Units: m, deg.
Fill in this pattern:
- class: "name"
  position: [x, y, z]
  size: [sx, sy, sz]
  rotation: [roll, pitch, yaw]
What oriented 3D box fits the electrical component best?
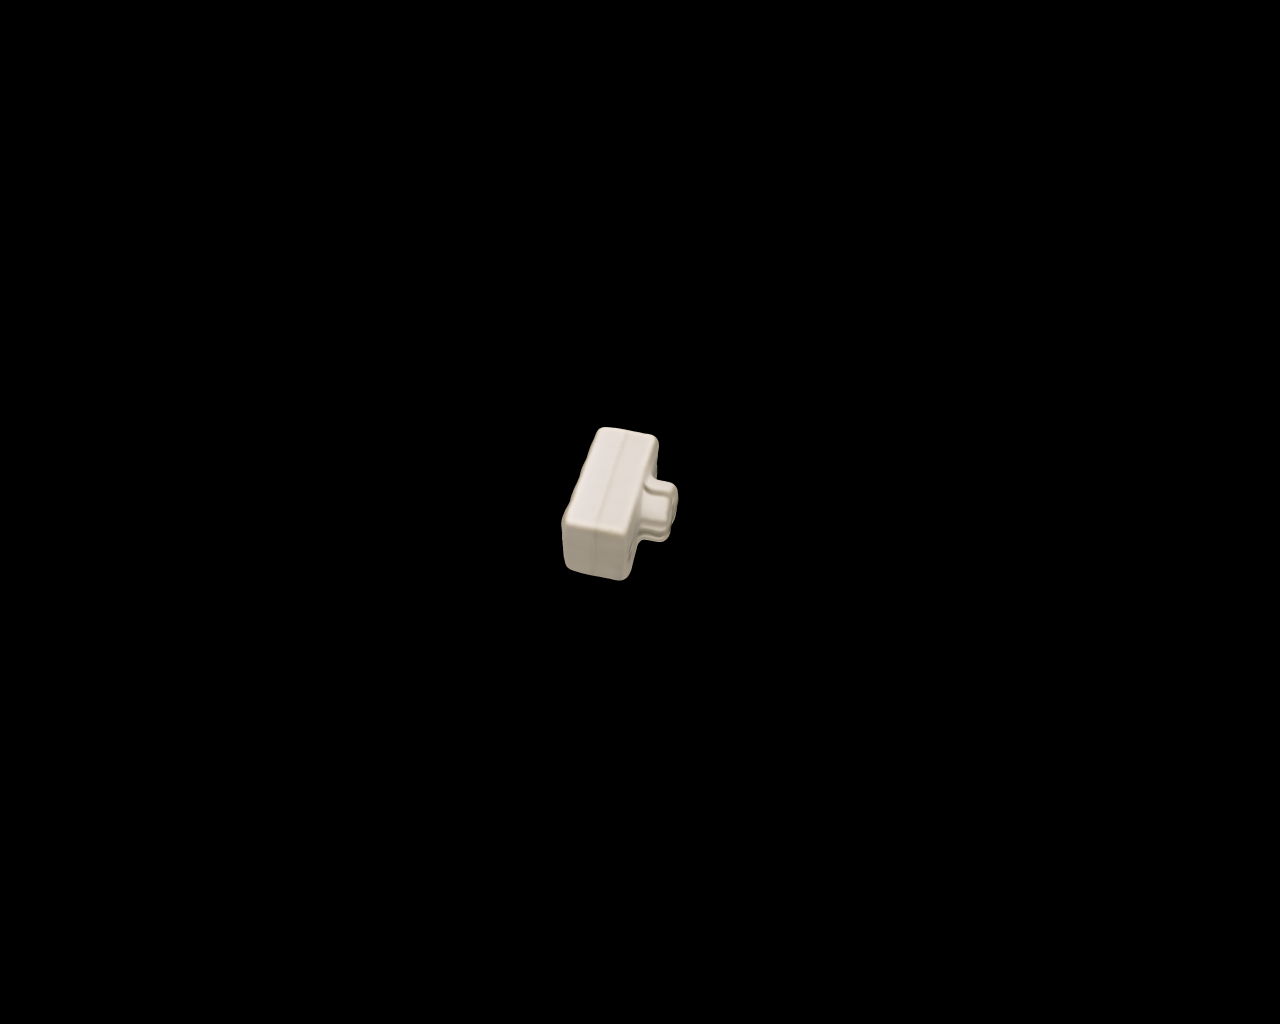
- class: "electrical component"
  position: [0.001, -0.003, 0.650]
  size: [0.076, 0.083, 0.047]
  rotation: [11, -39, 9]
